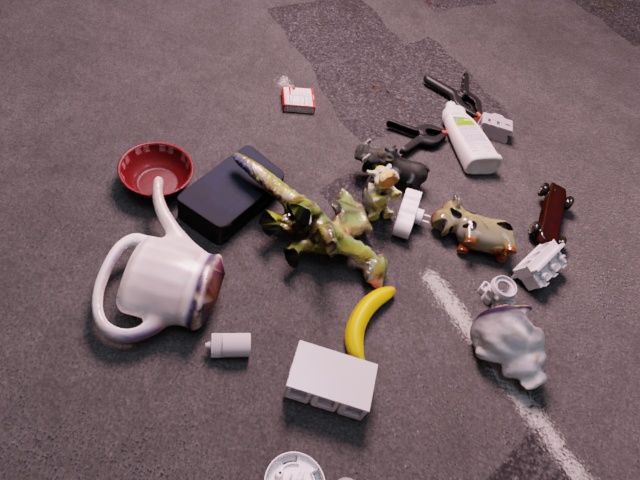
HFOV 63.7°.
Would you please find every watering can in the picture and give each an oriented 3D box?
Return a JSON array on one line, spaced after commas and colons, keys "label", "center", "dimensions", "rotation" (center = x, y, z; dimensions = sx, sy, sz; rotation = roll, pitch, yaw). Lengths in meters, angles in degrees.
[{"label": "watering can", "center": [-0.290, 0.037, 0.989], "dimensions": [0.224, 0.102, 0.355], "rotation": [15, 60, -2]}]

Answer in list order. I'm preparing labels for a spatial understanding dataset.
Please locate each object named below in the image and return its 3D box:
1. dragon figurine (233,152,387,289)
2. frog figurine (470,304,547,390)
[{"label": "dragon figurine", "center": [0.003, -0.057, 1.127], "dimensions": [0.245, 0.120, 0.415], "rotation": [-16, 64, -50]}, {"label": "frog figurine", "center": [0.373, 0.213, 1.011], "dimensions": [0.137, 0.121, 0.162], "rotation": [-16, 63, 16]}]
